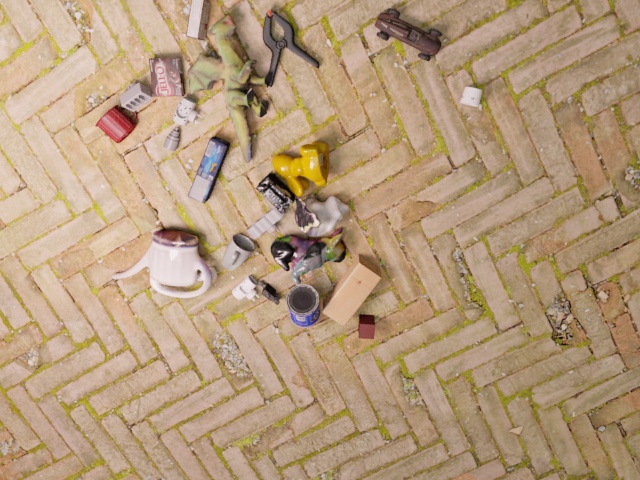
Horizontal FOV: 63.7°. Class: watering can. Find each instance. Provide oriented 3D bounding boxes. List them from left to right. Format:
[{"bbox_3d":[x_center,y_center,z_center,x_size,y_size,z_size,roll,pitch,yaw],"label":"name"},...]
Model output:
[{"bbox_3d":[-0.511,0.070,1.659,0.348,0.105,0.222,10,105,8],"label":"watering can"}]

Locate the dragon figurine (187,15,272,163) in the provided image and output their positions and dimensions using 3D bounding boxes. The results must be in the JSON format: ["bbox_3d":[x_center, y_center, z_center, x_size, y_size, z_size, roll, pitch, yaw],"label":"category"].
[{"bbox_3d":[-0.281,-0.447,1.525,0.244,0.124,0.403,21,116,16],"label":"dragon figurine"}]

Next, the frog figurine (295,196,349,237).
[{"bbox_3d":[0.005,-0.081,1.602,0.139,0.161,0.120,34,124,35],"label":"frog figurine"}]
